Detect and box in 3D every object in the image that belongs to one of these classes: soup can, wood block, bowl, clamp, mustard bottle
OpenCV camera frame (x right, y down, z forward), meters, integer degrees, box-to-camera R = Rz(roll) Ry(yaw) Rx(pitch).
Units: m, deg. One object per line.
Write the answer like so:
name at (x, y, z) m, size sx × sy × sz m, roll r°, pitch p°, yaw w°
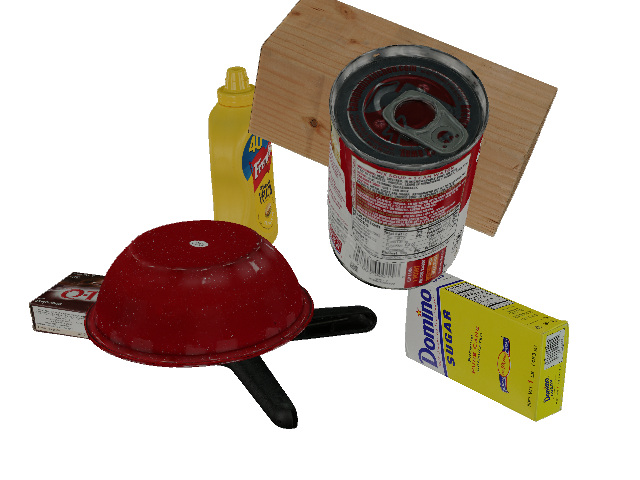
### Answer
soup can at (0.037, -0.030, 0.491) m, size 0.068 × 0.068 × 0.102 m, roll 0°, pitch -33°, yaw 0°
wood block at (0.060, -0.098, 0.810) m, size 0.206 × 0.091 × 0.090 m, roll 24°, pitch 48°, yaw 10°
bowl at (-0.085, 0.027, 0.743) m, size 0.162 × 0.055 × 0.162 m, roll -1°, pitch 22°, yaw 0°
clamp at (-0.064, 0.081, 0.948) m, size 0.210 × 0.036 × 0.164 m, roll 20°, pitch 36°, yaw 28°
mustard bottle at (-0.080, -0.083, 1.091) m, size 0.058 × 0.192 × 0.096 m, roll 7°, pitch 27°, yaw 19°

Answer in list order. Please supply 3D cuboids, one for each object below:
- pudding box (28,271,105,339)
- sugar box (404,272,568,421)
pudding box at (-0.242, 0.072, 1.153) m, size 0.114 × 0.039 × 0.090 m, roll 4°, pitch 21°, yaw 19°
sugar box at (0.156, 0.097, 1.038) m, size 0.048 × 0.093 × 0.176 m, roll -15°, pitch 24°, yaw -39°
